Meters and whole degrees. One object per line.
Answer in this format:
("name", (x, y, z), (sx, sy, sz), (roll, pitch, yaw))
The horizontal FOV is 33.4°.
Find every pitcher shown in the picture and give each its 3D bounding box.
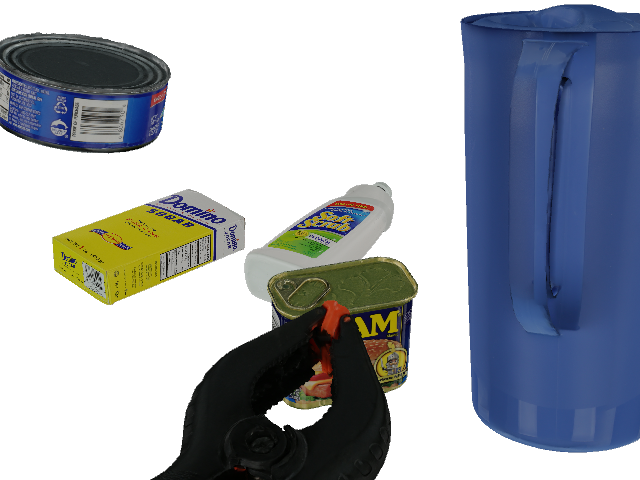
("pitcher", (0.138, -0.007, 0.595), (0.149, 0.243, 0.145), (-7, 17, -20))

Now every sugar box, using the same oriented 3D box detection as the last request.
("sugar box", (-0.171, 0.002, 1.081), (0.093, 0.048, 0.175), (28, 39, 36))

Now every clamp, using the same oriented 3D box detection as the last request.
("clamp", (-0.014, 0.092, 0.387), (0.120, 0.039, 0.171), (25, 49, 18))

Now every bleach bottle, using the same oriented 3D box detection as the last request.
("bleach bottle", (0.014, -0.008, 1.325), (0.103, 0.068, 0.250), (15, 36, 25))

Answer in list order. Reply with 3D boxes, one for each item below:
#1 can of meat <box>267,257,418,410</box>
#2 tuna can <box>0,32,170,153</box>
("can of meat", (0.015, 0.066, 0.757), (0.102, 0.084, 0.057), (-9, 33, -15))
("tuna can", (-0.119, -0.074, 0.530), (0.086, 0.034, 0.086), (10, 25, -5))
